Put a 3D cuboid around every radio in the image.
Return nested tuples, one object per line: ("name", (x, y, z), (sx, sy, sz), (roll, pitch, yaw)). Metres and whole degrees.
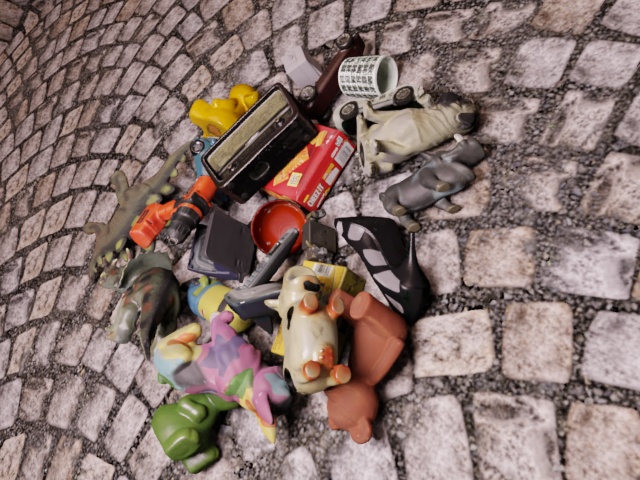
("radio", (-0.122, -0.188, 1.066), (0.229, 0.073, 0.131), (-43, 47, 11))

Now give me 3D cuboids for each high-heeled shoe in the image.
("high-heeled shoe", (0.095, 0.039, 0.906), (0.249, 0.086, 0.145), (20, 112, 60))

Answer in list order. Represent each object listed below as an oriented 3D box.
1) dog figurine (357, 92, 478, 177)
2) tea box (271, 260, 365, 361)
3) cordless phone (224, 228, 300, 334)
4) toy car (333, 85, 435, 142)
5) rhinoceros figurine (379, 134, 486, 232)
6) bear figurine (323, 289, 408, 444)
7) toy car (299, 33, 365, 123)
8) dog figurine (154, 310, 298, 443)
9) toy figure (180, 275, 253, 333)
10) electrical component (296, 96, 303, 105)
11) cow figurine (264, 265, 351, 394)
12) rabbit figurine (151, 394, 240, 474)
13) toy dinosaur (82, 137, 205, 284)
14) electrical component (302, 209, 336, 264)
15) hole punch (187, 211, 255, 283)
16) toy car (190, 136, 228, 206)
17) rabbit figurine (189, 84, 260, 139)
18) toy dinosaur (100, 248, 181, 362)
("dog figurine", (0.169, -0.181, 0.954), (0.191, 0.172, 0.121), (-7, 85, -7))
("tea box", (-0.002, 0.127, 0.904), (0.098, 0.068, 0.169), (9, 72, 40))
("cordless phone", (-0.079, 0.059, 0.927), (0.184, 0.088, 0.147), (-56, 15, -9))
("toy car", (0.119, -0.240, 1.016), (0.202, 0.073, 0.056), (-8, 49, 33))
("rhinoceros figurine", (0.190, -0.097, 0.896), (0.190, 0.073, 0.112), (-34, 40, 18))
("bear figurine", (0.048, 0.187, 0.803), (0.196, 0.132, 0.120), (-60, 22, -13))
("toy car", (0.026, -0.342, 1.130), (0.053, 0.089, 0.202), (29, 86, 38))
("dog figurine", (-0.144, 0.228, 0.855), (0.191, 0.108, 0.219), (-22, 50, -23))
("toy figure", (-0.199, 0.120, 1.042), (0.180, 0.082, 0.089), (28, 85, 44))
("electrical component", (-0.067, -0.299, 1.218), (0.063, 0.021, 0.094), (-14, 58, 29))
("cow figurine", (-0.022, 0.127, 0.787), (0.127, 0.085, 0.195), (-42, 45, 46))
("rabbit figurine", (-0.199, 0.294, 0.946), (0.170, 0.121, 0.159), (-39, 40, -13))
("toy dinosaur", (-0.441, -0.078, 1.314), (0.199, 0.105, 0.471), (39, 100, 35))
("electrical component", (-0.001, -0.004, 0.965), (0.045, 0.078, 0.102), (-36, 41, 47))
("hole punch", (-0.197, 0.018, 1.077), (0.092, 0.115, 0.142), (-27, 47, 41))
("toy car", (-0.223, -0.164, 1.204), (0.103, 0.109, 0.162), (-19, 63, 6))
("rabbit figurine", (-0.199, -0.309, 1.262), (0.163, 0.121, 0.173), (1, 48, 33))
("toy dinosaur", (-0.332, 0.113, 1.054), (0.405, 0.131, 0.192), (5, 78, 58))
